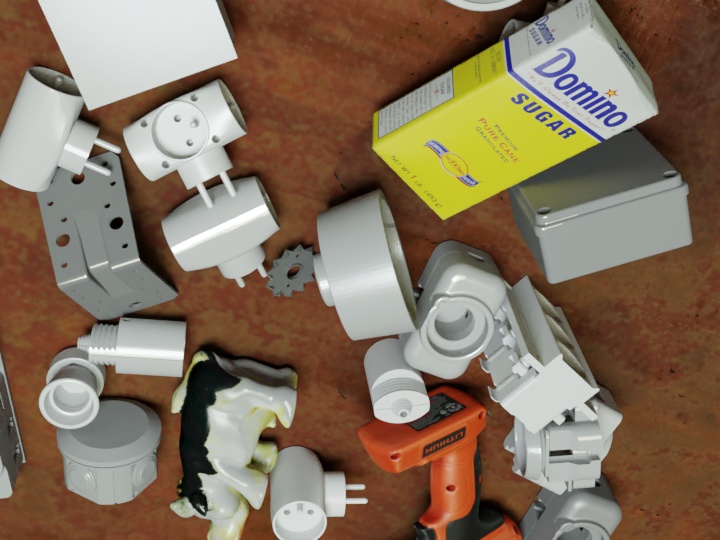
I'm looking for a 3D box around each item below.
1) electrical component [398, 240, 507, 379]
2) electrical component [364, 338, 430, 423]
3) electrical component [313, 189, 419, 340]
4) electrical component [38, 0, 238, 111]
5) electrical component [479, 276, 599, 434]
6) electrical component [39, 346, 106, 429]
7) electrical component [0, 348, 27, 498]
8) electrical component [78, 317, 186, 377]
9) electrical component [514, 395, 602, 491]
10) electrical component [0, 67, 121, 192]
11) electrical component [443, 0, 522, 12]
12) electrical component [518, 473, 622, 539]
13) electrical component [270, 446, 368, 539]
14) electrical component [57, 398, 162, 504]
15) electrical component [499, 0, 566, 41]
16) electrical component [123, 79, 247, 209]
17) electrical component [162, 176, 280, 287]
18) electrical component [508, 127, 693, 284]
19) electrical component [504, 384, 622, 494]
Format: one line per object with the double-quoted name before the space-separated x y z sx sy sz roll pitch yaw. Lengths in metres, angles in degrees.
"electrical component" 0.071 0.033 0.839 0.054 0.059 0.095 20 111 -15
"electrical component" 0.029 0.092 0.850 0.043 0.081 0.043 -3 115 -5
"electrical component" 0.000 0.000 0.793 0.060 0.108 0.108 -15 116 8
"electrical component" -0.162 -0.214 0.699 0.105 0.060 0.186 -19 115 3
"electrical component" 0.131 0.065 0.826 0.063 0.121 0.079 -42 112 16
"electrical component" -0.223 0.090 0.837 0.045 0.055 0.045 -2 115 -5
"electrical component" -0.332 0.091 0.824 0.105 0.060 0.186 -6 115 -3
"electrical component" -0.177 0.059 0.834 0.081 0.043 0.043 4 114 -8
"electrical component" 0.153 0.134 0.840 0.057 0.058 0.078 -4 112 -2
"electrical component" -0.210 -0.092 0.761 0.079 0.043 0.077 23 110 -16
"electrical component" 0.082 -0.225 0.718 0.108 0.060 0.108 -2 115 -5
"electrical component" 0.183 0.225 0.940 0.054 0.059 0.095 22 111 -15
"electrical component" -0.034 0.185 0.889 0.079 0.077 0.044 1 115 -7
"electrical component" -0.198 0.142 0.852 0.080 0.080 0.051 2 120 -7
"electrical component" 0.144 -0.165 0.762 0.077 0.044 0.079 12 113 -11
"electrical component" -0.116 -0.083 0.768 0.077 0.044 0.079 -26 97 6
"electrical component" -0.096 -0.021 0.806 0.077 0.043 0.079 -25 123 3
"electrical component" 0.171 -0.049 0.784 0.109 0.108 0.056 -16 118 2
"electrical component" 0.173 0.136 0.902 0.056 0.050 0.089 29 109 -16
